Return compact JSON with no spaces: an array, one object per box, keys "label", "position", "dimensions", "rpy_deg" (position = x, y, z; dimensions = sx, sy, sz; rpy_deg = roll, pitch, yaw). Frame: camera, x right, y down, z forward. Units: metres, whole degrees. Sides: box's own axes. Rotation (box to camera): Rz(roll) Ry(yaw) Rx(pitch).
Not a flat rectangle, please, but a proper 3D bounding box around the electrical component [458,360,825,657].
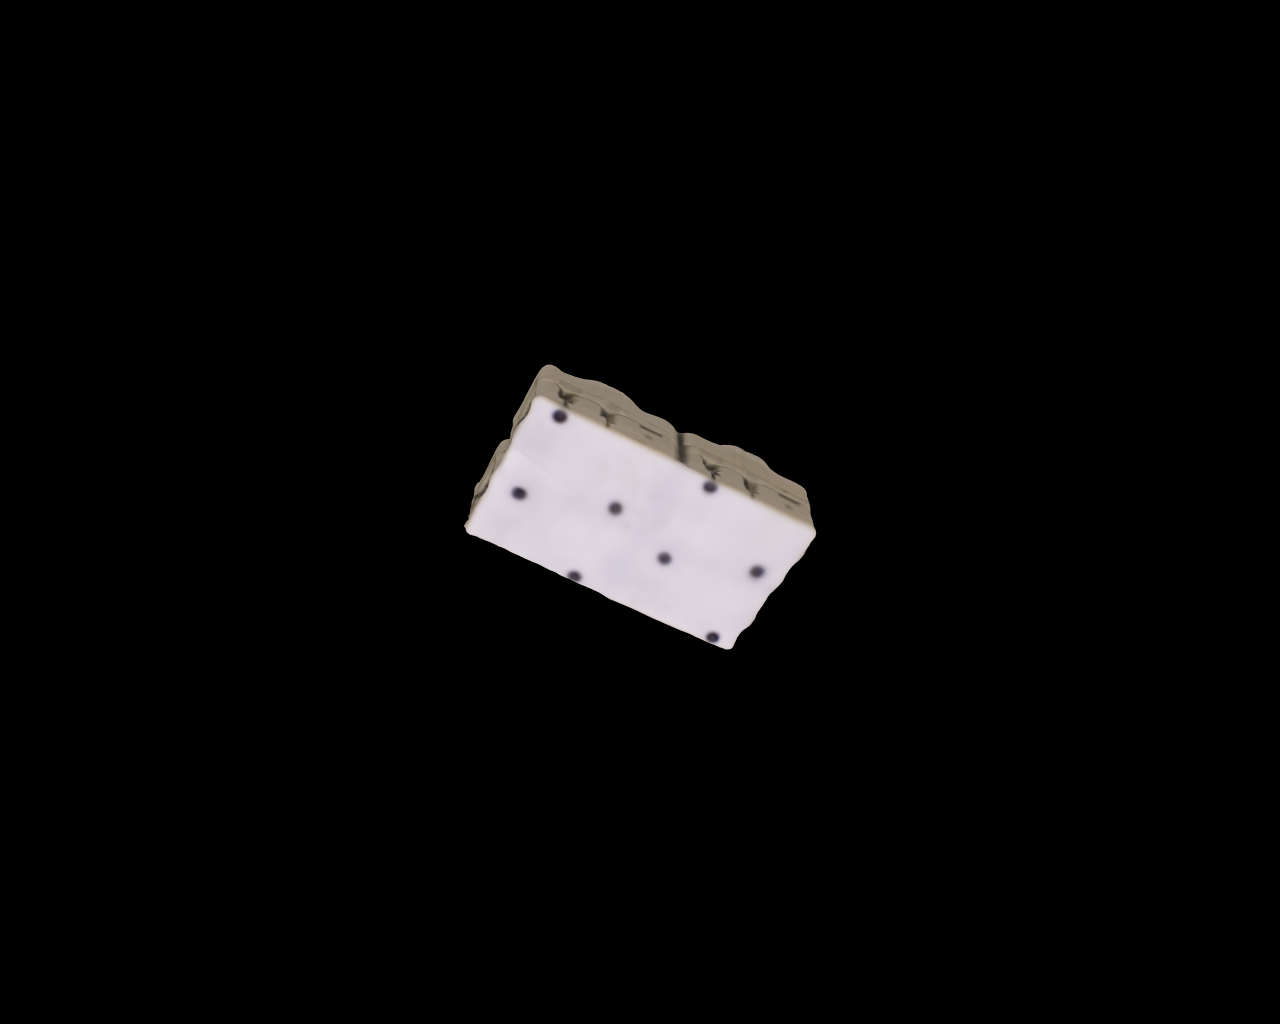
[{"label":"electrical component","position":[0.001,-0.003,0.650],"dimensions":[0.186,0.105,0.060],"rpy_deg":[25,27,-14]}]
